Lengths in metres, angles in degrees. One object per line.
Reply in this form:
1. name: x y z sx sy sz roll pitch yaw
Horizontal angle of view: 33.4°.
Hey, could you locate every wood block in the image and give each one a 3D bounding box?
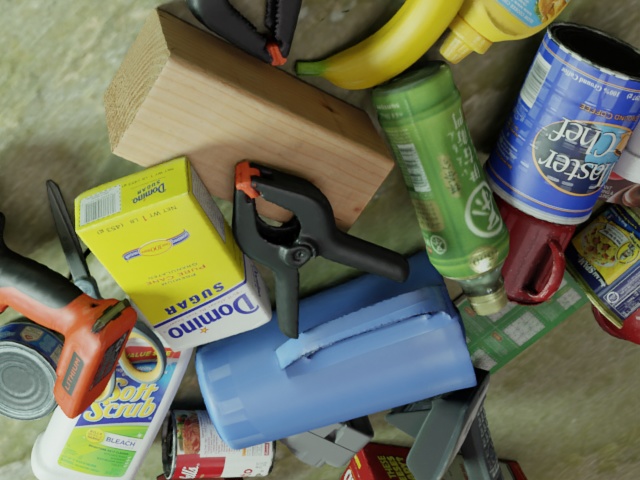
1. wood block: -0.056 -0.086 0.842 0.205 0.091 0.090 22 116 -29

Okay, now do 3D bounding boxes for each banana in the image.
1. banana: 0.065 -0.170 0.819 0.069 0.037 0.198 11 144 -39

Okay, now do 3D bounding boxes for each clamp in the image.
1. clamp: -0.056 -0.223 0.775 0.164 0.036 0.210 -31 131 -1
2. clamp: -0.006 0.001 0.838 0.120 0.039 0.171 -26 130 4

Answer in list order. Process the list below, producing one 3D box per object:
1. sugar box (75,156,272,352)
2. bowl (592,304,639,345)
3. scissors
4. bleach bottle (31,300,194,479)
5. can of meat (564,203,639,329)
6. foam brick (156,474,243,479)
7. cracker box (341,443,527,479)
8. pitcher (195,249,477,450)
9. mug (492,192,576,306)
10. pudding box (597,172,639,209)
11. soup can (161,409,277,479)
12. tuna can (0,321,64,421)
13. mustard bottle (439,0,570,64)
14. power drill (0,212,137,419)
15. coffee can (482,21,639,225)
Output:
1. sugar box: -0.110 0.018 0.838 0.093 0.048 0.176 -18 137 10
2. bowl: 0.366 0.058 1.098 0.162 0.055 0.162 -8 127 -11
3. scissors: -0.180 0.048 0.908 0.096 0.016 0.202 3 110 3
4. bleach bottle: -0.178 0.119 0.975 0.102 0.068 0.251 18 115 -18
5. can of meat: 0.284 0.019 1.015 0.084 0.102 0.057 -44 125 14
6. foam brick: -0.121 0.259 1.101 0.078 0.051 0.053 -29 128 5
7. cracker box: 0.145 0.307 1.144 0.213 0.164 0.072 11 119 -24
8. pitcher: 0.012 0.103 0.975 0.243 0.145 0.149 -19 119 1
9. mug: 0.185 0.008 0.970 0.093 0.117 0.082 11 116 -25
10. pudding box: 0.303 -0.076 0.989 0.113 0.039 0.090 9 122 -22
11. soup can: -0.101 0.200 1.052 0.102 0.068 0.069 3 124 -18
12. tuna can: -0.262 0.117 0.944 0.086 0.033 0.086 5 116 9
13. mustard bottle: 0.162 -0.215 0.833 0.096 0.058 0.192 27 114 -35
14. power drill: -0.250 0.060 0.858 0.187 0.057 0.185 34 126 5
15. coffee can: 0.212 -0.099 0.905 0.102 0.103 0.140 8 122 -22
